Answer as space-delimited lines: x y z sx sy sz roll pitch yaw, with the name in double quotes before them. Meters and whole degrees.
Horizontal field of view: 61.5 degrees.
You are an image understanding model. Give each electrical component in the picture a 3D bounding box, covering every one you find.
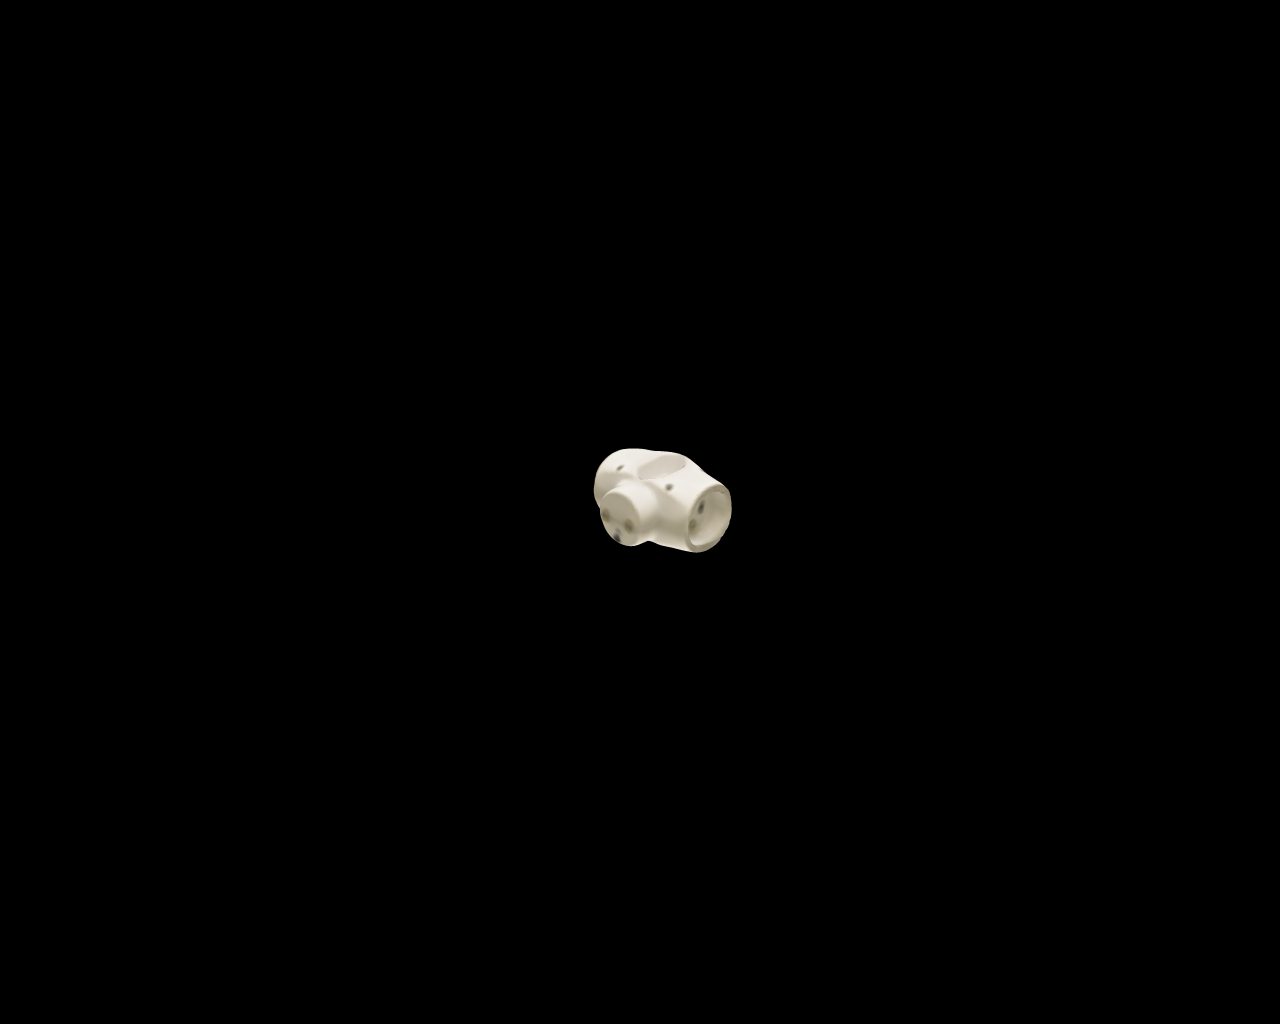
"electrical component" 0.001 -0.003 0.650 0.077 0.043 0.079 25 37 38
